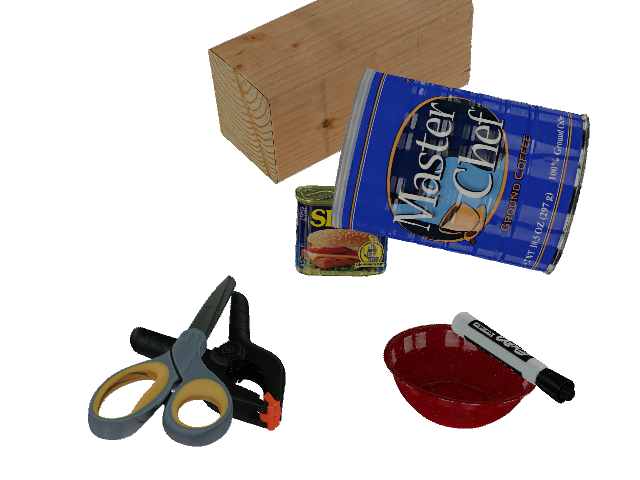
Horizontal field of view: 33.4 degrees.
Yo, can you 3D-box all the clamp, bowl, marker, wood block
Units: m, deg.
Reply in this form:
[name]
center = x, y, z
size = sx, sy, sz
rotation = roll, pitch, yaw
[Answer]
[clamp]
center = -0.079, 0.104, 0.964
size = 0.120, 0.039, 0.172
rotation = -32, 49, -30
[bowl]
center = 0.144, 0.149, 1.119
size = 0.162, 0.055, 0.162
rotation = 4, 24, -2
[marker]
center = 0.145, 0.088, 0.805
size = 0.020, 0.020, 0.121
rotation = 0, 23, -37
[wood block]
center = 0.021, -0.145, 0.898
size = 0.205, 0.091, 0.090
rotation = -29, 50, -22

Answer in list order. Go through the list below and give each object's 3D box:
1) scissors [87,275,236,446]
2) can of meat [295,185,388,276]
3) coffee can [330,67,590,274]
[scissors]
center = -0.073, 0.078, 0.711
size = 0.096, 0.016, 0.201
rotation = 17, 30, 22
[can of meat]
center = 0.023, -0.010, 1.124
size = 0.102, 0.084, 0.057
rotation = 1, 19, -3
[coffee can]
center = 0.085, -0.044, 0.669
size = 0.140, 0.103, 0.103
rotation = 13, 1, 5
